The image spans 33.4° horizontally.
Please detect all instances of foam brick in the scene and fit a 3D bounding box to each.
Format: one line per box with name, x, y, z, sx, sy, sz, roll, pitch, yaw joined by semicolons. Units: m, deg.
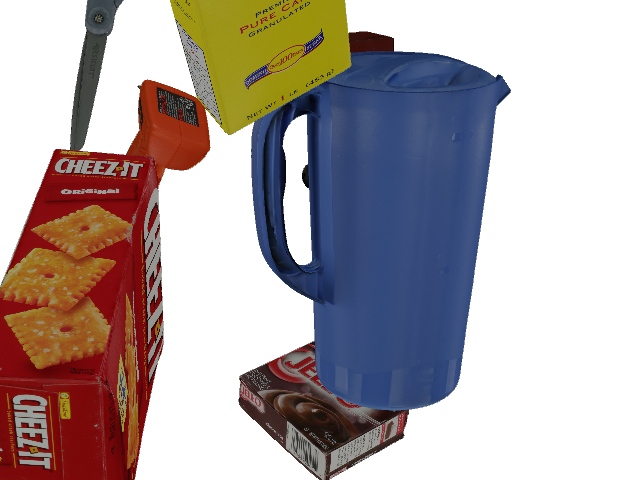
foam brick;0.019;-0.150;0.923;0.078;0.051;0.053;-9;20;-24

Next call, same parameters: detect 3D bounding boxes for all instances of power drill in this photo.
power drill;-0.153;-0.023;0.873;0.057;0.188;0.184;20;28;-24

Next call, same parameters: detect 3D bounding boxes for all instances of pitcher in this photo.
pitcher;0.042;-0.007;0.751;0.149;0.243;0.144;8;21;18

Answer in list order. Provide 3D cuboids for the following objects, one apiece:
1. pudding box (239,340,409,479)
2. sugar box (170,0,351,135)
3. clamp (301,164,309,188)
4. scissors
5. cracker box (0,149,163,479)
pudding box;0.001;0.135;0.868;0.089;0.039;0.114;-23;45;-34
sugar box;-0.035;-0.144;0.578;0.093;0.048;0.176;-32;-28;-14
clamp;0.077;-0.014;1.109;0.164;0.210;0.036;-5;-36;-15
scissors;-0.134;-0.160;0.740;0.096;0.202;0.016;-7;-12;-8
cracker box;-0.135;0.070;0.612;0.072;0.164;0.213;4;34;-2
